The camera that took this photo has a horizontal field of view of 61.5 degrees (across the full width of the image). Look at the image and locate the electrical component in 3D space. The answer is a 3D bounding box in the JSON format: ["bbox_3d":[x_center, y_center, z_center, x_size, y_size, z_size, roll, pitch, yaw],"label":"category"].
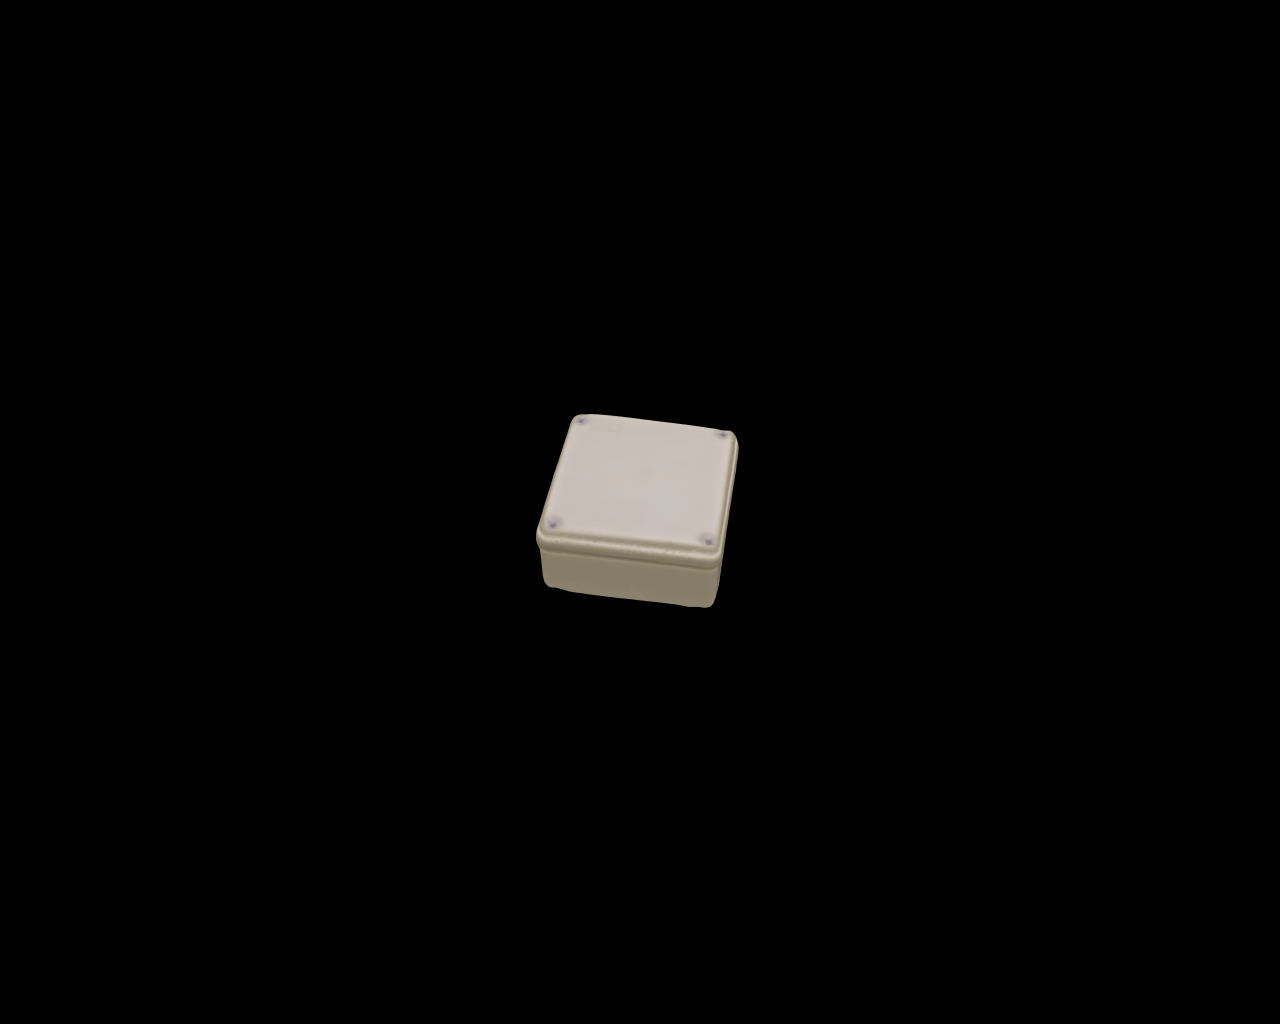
[{"bbox_3d":[0.001,-0.003,0.650,0.109,0.109,0.056,7,-43,7],"label":"electrical component"}]
